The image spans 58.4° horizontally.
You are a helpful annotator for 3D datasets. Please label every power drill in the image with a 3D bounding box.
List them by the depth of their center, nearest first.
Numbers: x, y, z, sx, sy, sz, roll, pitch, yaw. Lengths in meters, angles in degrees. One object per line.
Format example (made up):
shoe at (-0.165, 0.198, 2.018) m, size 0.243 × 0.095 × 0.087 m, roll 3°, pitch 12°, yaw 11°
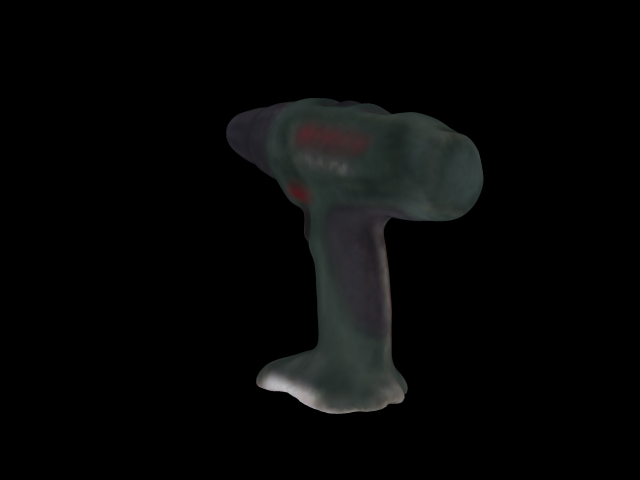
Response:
power drill at (0.004, 0.001, 0.400) m, size 0.076 × 0.208 × 0.228 m, roll -2°, pitch 3°, yaw -43°
